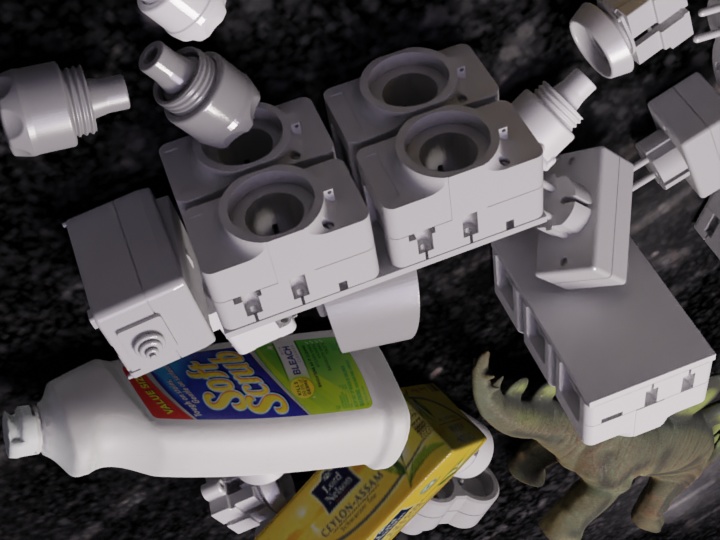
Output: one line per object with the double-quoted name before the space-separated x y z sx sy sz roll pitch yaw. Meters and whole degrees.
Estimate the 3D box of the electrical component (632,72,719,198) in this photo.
"electrical component" 0.211 -0.079 0.719 0.077 0.047 0.065 -32 140 8

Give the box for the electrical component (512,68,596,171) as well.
"electrical component" 0.115 -0.095 0.655 0.062 0.048 0.048 -45 138 12

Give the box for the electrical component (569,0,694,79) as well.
"electrical component" 0.156 -0.144 0.621 0.055 0.048 0.066 -36 141 0

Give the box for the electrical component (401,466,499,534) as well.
"electrical component" 0.049 0.206 0.943 0.138 0.052 0.073 4 132 -31

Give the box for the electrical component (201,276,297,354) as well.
"electrical component" -0.073 0.018 0.679 0.081 0.042 0.063 -24 143 2

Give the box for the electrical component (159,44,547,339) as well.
"electrical component" -0.005 -0.051 0.590 0.186 0.105 0.060 -20 140 -7

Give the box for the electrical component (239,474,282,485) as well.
"electrical component" -0.078 0.126 0.794 0.045 0.045 0.055 -20 140 -7

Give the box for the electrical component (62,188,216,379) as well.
"electrical component" -0.119 0.010 0.603 0.061 0.096 0.061 -24 141 -5

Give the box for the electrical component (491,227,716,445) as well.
"electrical component" 0.162 0.035 0.738 0.089 0.150 0.061 -20 140 -7

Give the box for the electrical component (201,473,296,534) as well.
"electrical component" -0.084 0.173 0.843 0.055 0.048 0.066 -25 141 11

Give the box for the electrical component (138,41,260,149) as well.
"electrical component" -0.085 -0.093 0.550 0.043 0.043 0.062 -40 137 16

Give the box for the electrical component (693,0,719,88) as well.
"electrical component" 0.234 -0.155 0.644 0.074 0.052 0.138 -18 140 -9

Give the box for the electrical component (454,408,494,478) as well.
"electrical component" 0.078 0.143 0.890 0.055 0.055 0.047 -39 142 16

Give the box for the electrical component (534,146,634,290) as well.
"electrical component" 0.133 -0.038 0.688 0.076 0.083 0.047 20 161 -41

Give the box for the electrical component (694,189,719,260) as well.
"electrical component" 0.298 -0.027 0.791 0.050 0.089 0.055 -7 137 -22

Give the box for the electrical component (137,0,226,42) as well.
"electrical component" -0.093 -0.135 0.506 0.035 0.035 0.061 -40 136 17

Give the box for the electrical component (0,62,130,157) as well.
"electrical component" -0.146 -0.082 0.530 0.062 0.043 0.043 -15 140 -15

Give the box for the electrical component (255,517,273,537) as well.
"electrical component" -0.054 0.230 0.924 0.078 0.040 0.040 15 126 -39

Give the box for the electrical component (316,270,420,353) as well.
"electrical component" 0.000 0.000 0.656 0.064 0.099 0.099 -18 140 0
